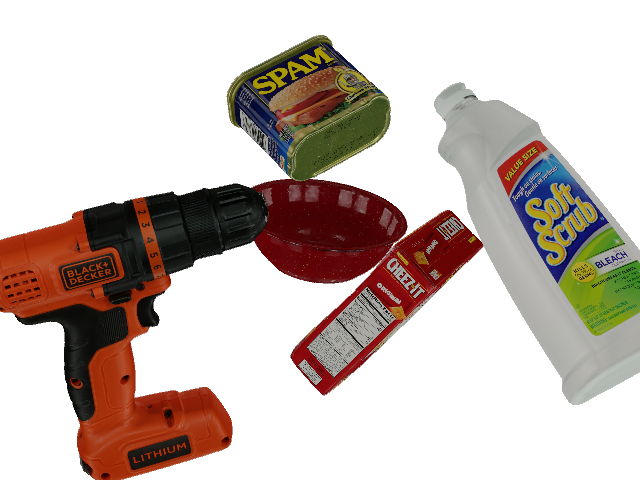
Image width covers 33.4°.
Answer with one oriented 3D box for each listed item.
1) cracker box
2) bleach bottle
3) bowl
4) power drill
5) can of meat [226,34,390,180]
[{"bbox_3d":[0.077,0.071,1.267,0.214,0.072,0.164,-48,-8,31],"label":"cracker box"},{"bbox_3d":[0.155,-0.012,0.777,0.102,0.251,0.068,-24,-24,-20],"label":"bleach bottle"},{"bbox_3d":[0.000,-0.004,1.020,0.162,0.055,0.162,7,24,-3],"label":"bowl"},{"bbox_3d":[-0.112,0.060,0.705,0.184,0.187,0.057,-14,27,-8],"label":"power drill"},{"bbox_3d":[-0.008,-0.102,0.834,0.102,0.084,0.057,-30,-32,-21],"label":"can of meat"}]
